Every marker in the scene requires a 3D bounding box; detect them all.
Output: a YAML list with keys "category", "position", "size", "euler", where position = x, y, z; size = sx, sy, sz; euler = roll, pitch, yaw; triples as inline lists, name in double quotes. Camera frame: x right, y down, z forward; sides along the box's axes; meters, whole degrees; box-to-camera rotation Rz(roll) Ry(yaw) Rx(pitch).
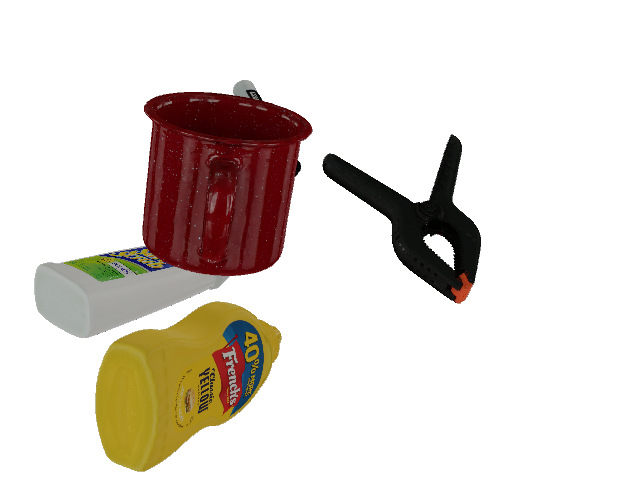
- category: "marker"
  position: [-0.044, -0.091, 0.876]
  size: [0.020, 0.020, 0.121]
  euler: [0, 41, -29]

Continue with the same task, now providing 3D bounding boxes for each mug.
- category: "mug"
  position: [-0.055, -0.027, 0.591]
  size: [0.093, 0.081, 0.117]
  euler: [6, 22, -9]

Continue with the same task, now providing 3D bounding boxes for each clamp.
- category: "clamp"
  position: [0.099, -0.026, 1.119]
  size: [0.164, 0.210, 0.036]
  euler: [-5, -36, -15]

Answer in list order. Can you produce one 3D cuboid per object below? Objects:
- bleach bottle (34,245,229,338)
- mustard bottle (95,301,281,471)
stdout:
- category: "bleach bottle"
  position: [-0.194, 0.039, 1.222]
  size: [0.103, 0.068, 0.250]
  euler: [23, 28, 36]
- category: "mustard bottle"
  position: [-0.089, 0.099, 0.818]
  size: [0.058, 0.096, 0.191]
  euler: [11, 17, 28]
